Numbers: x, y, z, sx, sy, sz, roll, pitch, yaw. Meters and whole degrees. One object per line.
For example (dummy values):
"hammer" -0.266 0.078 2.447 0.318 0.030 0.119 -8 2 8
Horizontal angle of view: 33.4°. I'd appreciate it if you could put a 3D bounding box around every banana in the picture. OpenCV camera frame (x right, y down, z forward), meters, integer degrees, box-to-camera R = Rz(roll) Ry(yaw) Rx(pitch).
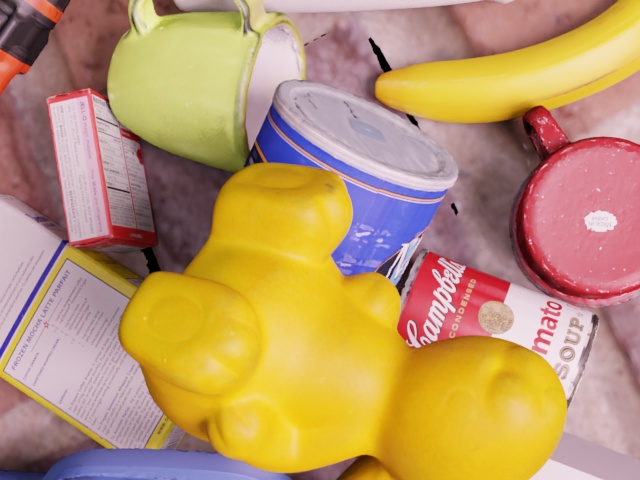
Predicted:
"banana" 0.130 -0.106 0.604 0.198 0.037 0.070 -26 55 6

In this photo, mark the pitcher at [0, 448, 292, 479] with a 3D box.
"pitcher" -0.106 0.183 0.582 0.243 0.145 0.149 3 82 14

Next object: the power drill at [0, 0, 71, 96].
"power drill" -0.244 -0.178 0.668 0.188 0.057 0.184 35 90 12

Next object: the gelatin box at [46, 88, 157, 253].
"gelatin box" -0.128 -0.039 0.629 0.030 0.073 0.089 -12 85 10

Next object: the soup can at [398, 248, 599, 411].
"soup can" 0.092 0.054 0.584 0.102 0.068 0.068 21 91 11

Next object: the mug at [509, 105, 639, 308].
"mug" 0.142 -0.021 0.571 0.093 0.081 0.117 -27 82 8

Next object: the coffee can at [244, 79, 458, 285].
"coffee can" -0.004 0.001 0.567 0.103 0.102 0.140 31 112 11

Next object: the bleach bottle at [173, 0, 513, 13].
"bleach bottle" 0.039 -0.183 0.612 0.251 0.068 0.102 0 80 8

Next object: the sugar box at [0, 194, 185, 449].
"sugar box" -0.148 0.053 0.643 0.176 0.048 0.093 32 93 14
